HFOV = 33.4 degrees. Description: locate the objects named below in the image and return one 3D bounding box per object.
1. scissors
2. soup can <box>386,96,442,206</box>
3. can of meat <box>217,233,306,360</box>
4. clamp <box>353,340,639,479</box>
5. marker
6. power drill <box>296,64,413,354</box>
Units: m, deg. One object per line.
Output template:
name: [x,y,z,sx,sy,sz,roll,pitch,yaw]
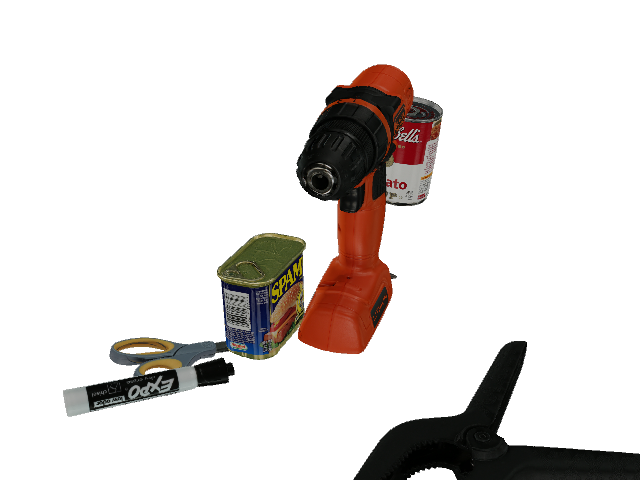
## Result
scissors: [-0.128,0.130,1.171,0.201,0.016,0.096,1,26,-19]
soup can: [0.090,-0.097,1.148,0.068,0.102,0.068,6,29,-3]
can of meat: [-0.053,0.053,1.011,0.057,0.084,0.102,9,28,21]
clamp: [0.102,0.133,0.693,0.209,0.036,0.165,-13,31,-20]
marker: [-0.120,0.103,0.757,0.121,0.020,0.020,-10,3,-16]
power drill: [0.022,-0.016,0.759,0.057,0.188,0.184,13,30,14]
